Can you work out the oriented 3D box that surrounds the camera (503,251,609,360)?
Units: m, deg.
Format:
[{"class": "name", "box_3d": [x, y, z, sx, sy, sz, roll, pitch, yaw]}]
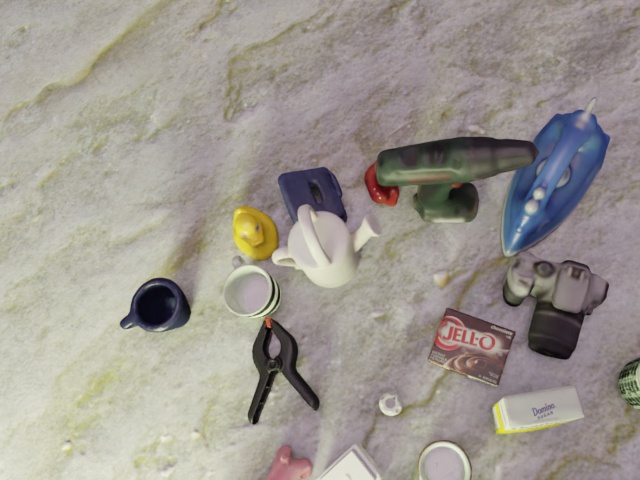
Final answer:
[{"class": "camera", "box_3d": [0.345, 0.100, 0.861, 0.143, 0.101, 0.137, 17, 76, 16]}]

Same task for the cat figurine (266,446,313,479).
[{"class": "cat figurine", "box_3d": [-0.072, 0.373, 0.842, 0.067, 0.118, 0.128, 23, 77, 18]}]

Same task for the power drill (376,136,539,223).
[{"class": "power drill", "box_3d": [0.207, -0.097, 0.896, 0.229, 0.209, 0.075, 0, 72, 11]}]

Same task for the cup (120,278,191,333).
[{"class": "cup", "box_3d": [-0.271, 0.125, 0.975, 0.118, 0.095, 0.091, -30, 69, 0]}]

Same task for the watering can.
[{"class": "watering can", "box_3d": [0.008, 0.001, 0.909, 0.173, 0.194, 0.100, -37, 69, -2]}]

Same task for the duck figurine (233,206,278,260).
[{"class": "duck figurine", "box_3d": [-0.122, -0.022, 1.000, 0.077, 0.086, 0.104, -32, 69, 0]}]

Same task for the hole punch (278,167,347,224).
[{"class": "hole punch", "box_3d": [-0.012, -0.074, 0.994, 0.101, 0.091, 0.108, -22, 69, 3]}]

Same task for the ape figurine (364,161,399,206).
[{"class": "ape figurine", "box_3d": [0.110, -0.109, 0.981, 0.078, 0.092, 0.076, -42, 69, -4]}]

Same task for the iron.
[{"class": "iron", "box_3d": [0.364, -0.098, 0.902, 0.118, 0.142, 0.258, 29, 79, 19]}]
